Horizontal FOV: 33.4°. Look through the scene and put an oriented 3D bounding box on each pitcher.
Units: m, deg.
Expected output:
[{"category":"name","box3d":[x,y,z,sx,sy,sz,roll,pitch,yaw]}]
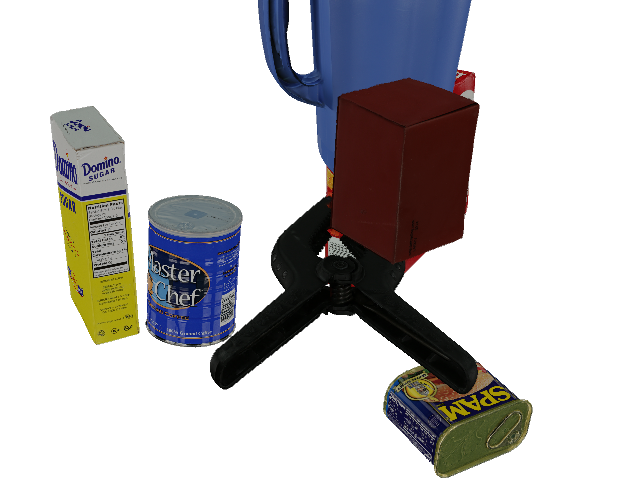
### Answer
[{"category":"pitcher","box3d":[0.043,-0.157,0.847,0.149,0.243,0.144,15,48,13]}]

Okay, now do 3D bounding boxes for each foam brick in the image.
[{"category":"foam brick","box3d":[0.042,-0.037,0.546,0.052,0.078,0.051,-19,36,-35]}]

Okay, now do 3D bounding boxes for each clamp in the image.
[{"category":"clamp","box3d":[0.023,0.035,0.727,0.164,0.036,0.210,6,33,3]}]

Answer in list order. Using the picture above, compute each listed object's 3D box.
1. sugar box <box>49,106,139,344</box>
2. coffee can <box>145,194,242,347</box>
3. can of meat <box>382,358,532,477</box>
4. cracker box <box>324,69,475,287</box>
[{"category":"sugar box","box3d":[-0.187,-0.013,0.884,0.048,0.176,0.093,-14,29,-22]},{"category":"coffee can","box3d":[-0.142,0.033,1.188,0.103,0.140,0.103,4,25,-2]},{"category":"can of meat","box3d":[0.117,0.148,0.930,0.101,0.057,0.084,-15,36,-28]},{"category":"cracker box","box3d":[0.082,-0.065,1.046,0.072,0.164,0.213,14,29,26]}]
